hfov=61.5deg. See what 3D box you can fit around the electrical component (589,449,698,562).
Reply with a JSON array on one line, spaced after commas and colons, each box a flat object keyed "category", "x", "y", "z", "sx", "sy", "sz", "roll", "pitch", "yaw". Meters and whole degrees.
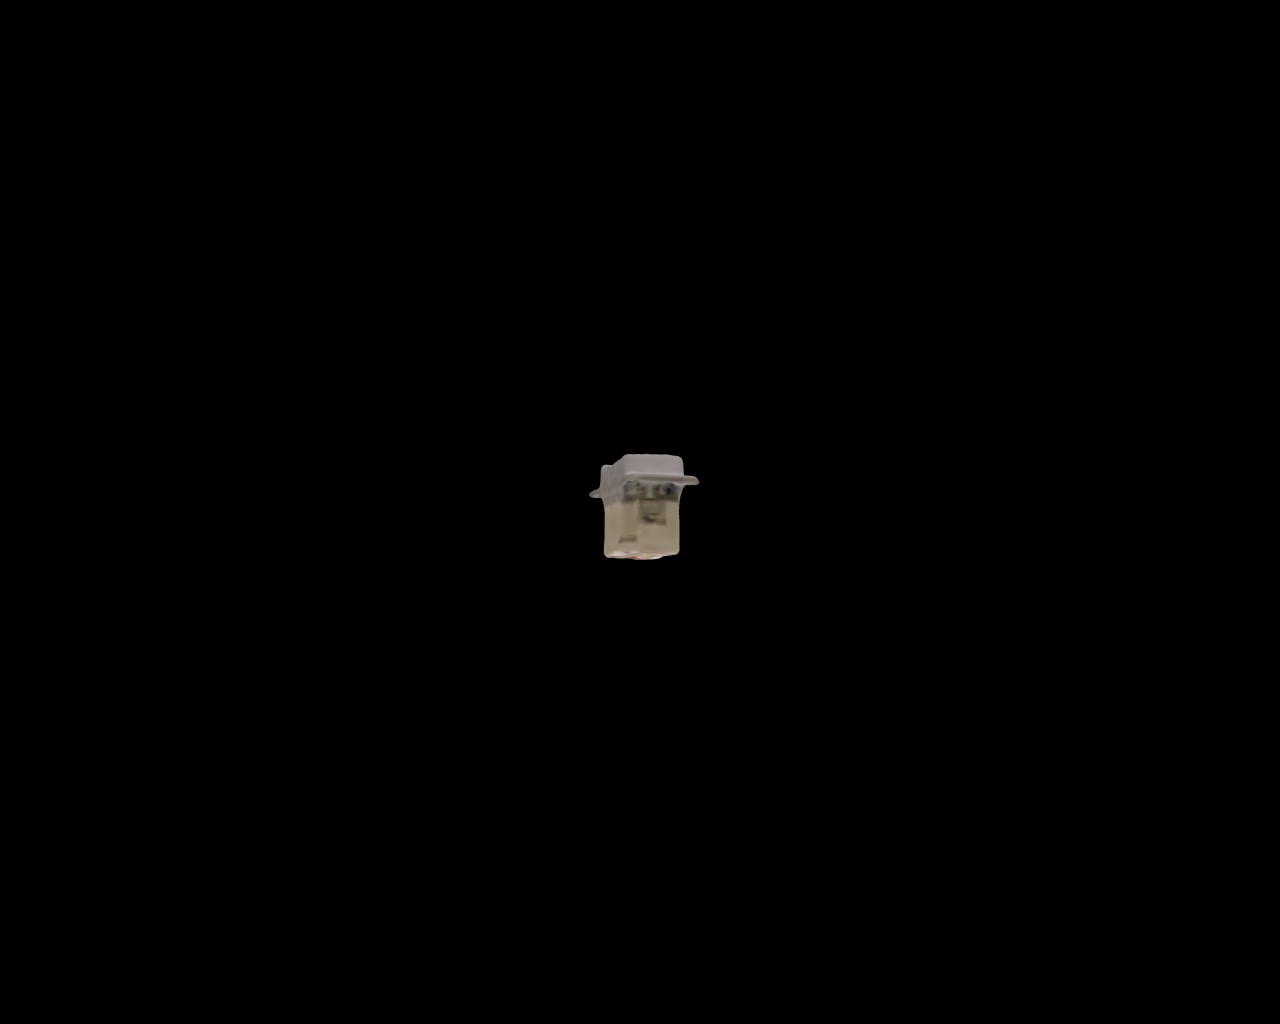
[{"category": "electrical component", "x": 0.001, "y": -0.003, "z": 0.650, "sx": 0.042, "sy": 0.063, "sz": 0.081, "roll": 2, "pitch": -7, "yaw": -19}]
